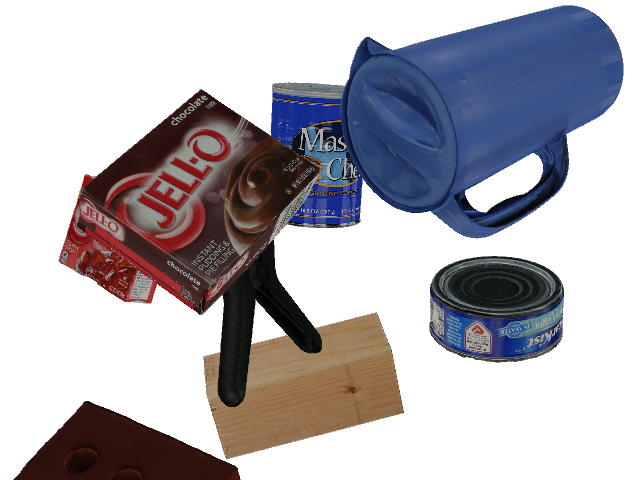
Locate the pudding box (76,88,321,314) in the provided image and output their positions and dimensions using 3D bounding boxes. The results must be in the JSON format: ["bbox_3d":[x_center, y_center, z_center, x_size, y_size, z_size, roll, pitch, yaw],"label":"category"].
[{"bbox_3d":[-0.068,-0.024,0.604,0.090,0.039,0.113,35,49,9],"label":"pudding box"}]

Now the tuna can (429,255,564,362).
[{"bbox_3d":[0.113,0.042,0.685,0.086,0.034,0.086,-3,24,1],"label":"tuna can"}]

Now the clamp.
[{"bbox_3d":[-0.061,0.036,0.997,0.036,0.210,0.164,-12,0,30],"label":"clamp"}]

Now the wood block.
[{"bbox_3d":[-0.020,0.163,1.207,0.206,0.091,0.090,-14,26,-2],"label":"wood block"}]

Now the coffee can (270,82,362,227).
[{"bbox_3d":[-0.004,-0.092,1.128,0.103,0.140,0.103,3,12,-1],"label":"coffee can"}]

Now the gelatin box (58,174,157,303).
[{"bbox_3d":[-0.154,-0.002,0.806,0.089,0.073,0.030,26,11,37],"label":"gelatin box"}]

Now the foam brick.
[{"bbox_3d":[-0.075,0.111,0.426,0.078,0.051,0.052,18,44,23],"label":"foam brick"}]

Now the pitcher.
[{"bbox_3d":[0.151,-0.113,0.909,0.242,0.149,0.145,-24,34,-34],"label":"pitcher"}]
